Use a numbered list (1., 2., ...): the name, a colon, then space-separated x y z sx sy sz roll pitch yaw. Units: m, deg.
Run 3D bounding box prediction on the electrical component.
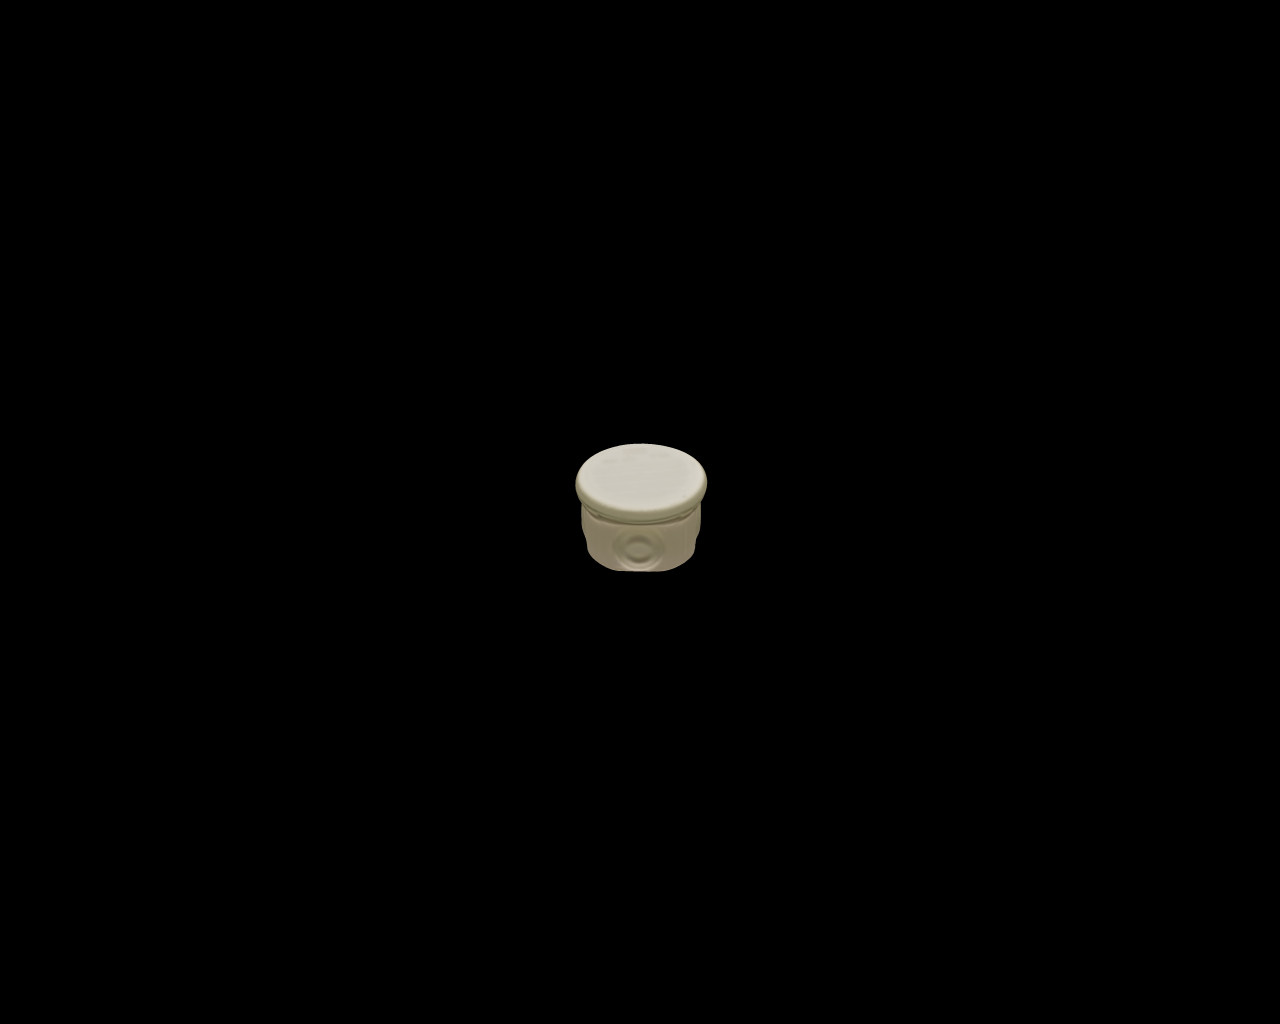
1. electrical component: 0.001 -0.003 0.650 0.080 0.050 0.080 0 34 0
